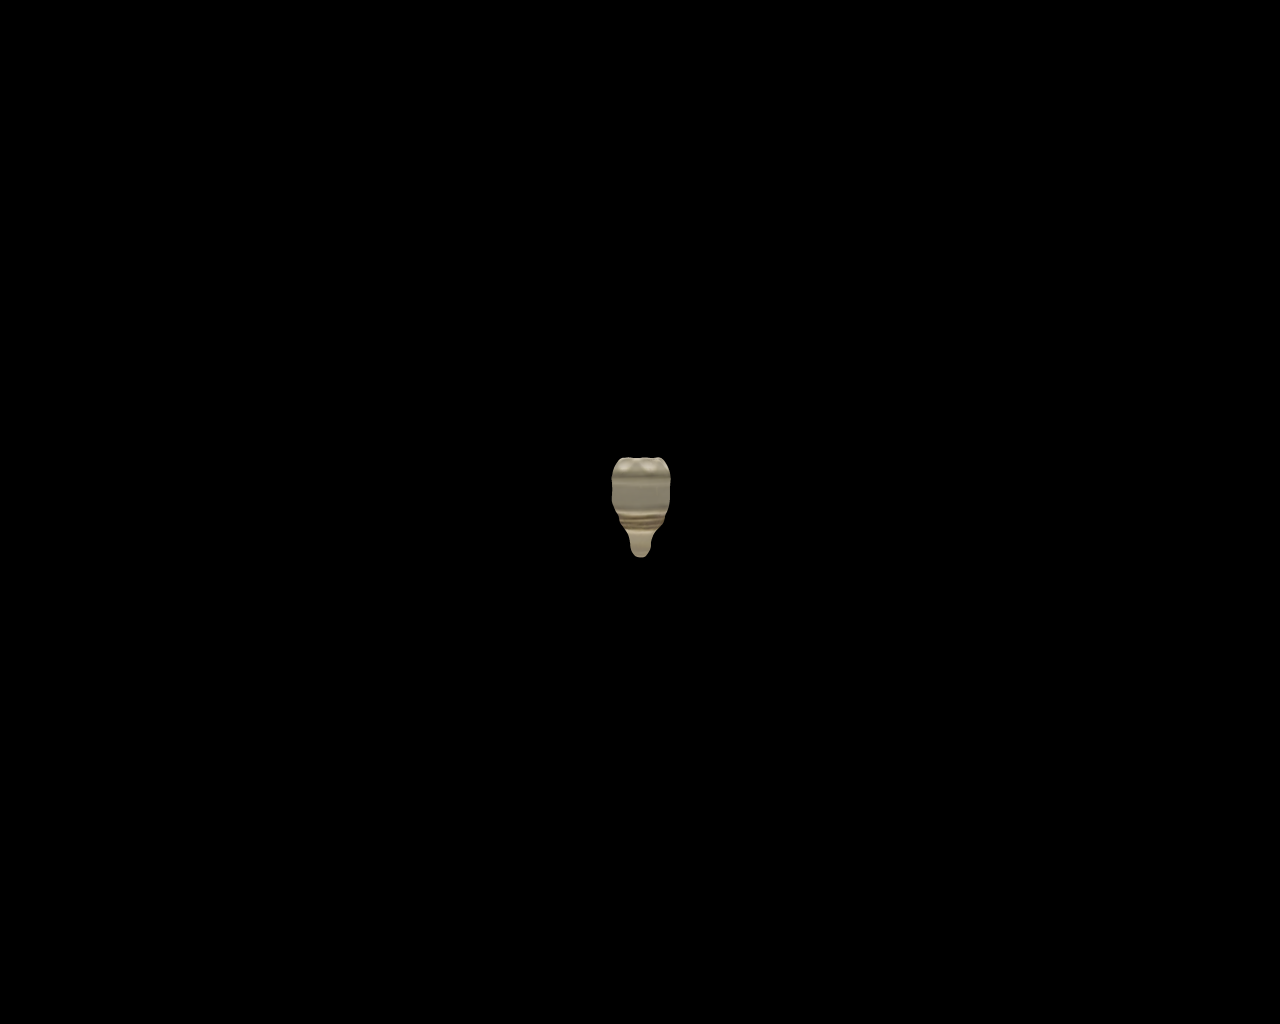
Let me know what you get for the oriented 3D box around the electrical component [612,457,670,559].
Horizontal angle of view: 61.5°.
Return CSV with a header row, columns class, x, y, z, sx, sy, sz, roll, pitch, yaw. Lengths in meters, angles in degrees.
class,x,y,z,sx,sy,sz,roll,pitch,yaw
electrical component,0.001,-0.003,0.650,0.035,0.061,0.035,0,2,0
